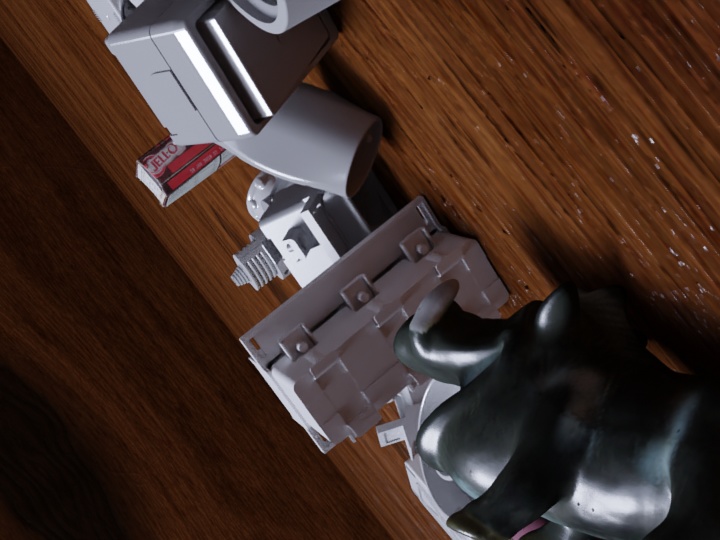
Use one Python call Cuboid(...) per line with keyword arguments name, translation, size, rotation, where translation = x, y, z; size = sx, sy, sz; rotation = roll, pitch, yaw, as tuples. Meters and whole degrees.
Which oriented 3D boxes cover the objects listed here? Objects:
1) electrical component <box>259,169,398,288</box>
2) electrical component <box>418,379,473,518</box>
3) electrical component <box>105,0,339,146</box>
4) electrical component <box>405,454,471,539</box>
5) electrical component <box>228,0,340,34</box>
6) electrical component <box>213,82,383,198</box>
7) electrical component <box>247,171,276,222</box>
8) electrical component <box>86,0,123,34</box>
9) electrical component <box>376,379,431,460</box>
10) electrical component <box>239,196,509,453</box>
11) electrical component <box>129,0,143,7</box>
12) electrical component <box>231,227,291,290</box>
Cuboid(name="electrical component", translation=(0.000, 0.000, 0.626), size=(0.121, 0.063, 0.078), rotation=(56, -151, -21))
Cuboid(name="electrical component", translation=(0.078, 0.103, 0.640), size=(0.099, 0.064, 0.099), rotation=(180, 90, -65))
Cuboid(name="electrical component", translation=(-0.054, -0.110, 0.487), size=(0.061, 0.096, 0.061), rotation=(1, 134, 40))
Cuboid(name="electrical component", translation=(0.096, 0.204, 0.945), size=(0.108, 0.056, 0.108), rotation=(47, 168, 23))
Cuboid(name="electrical component", translation=(-0.044, -0.139, 0.397), size=(0.108, 0.060, 0.108), rotation=(49, 169, 13))
Cuboid(name="electrical component", translation=(-0.027, -0.074, 0.558), size=(0.077, 0.043, 0.079), rotation=(23, -162, 12))
Cuboid(name="electrical component", translation=(-0.046, -0.045, 0.762), size=(0.062, 0.048, 0.048), rotation=(37, 163, 34))
Cuboid(name="electrical component", translation=(-0.154, -0.186, 0.738), size=(0.099, 0.048, 0.100), rotation=(57, 168, -24))
Cuboid(name="electrical component", translation=(0.048, 0.093, 0.753), size=(0.042, 0.081, 0.063), rotation=(81, 172, -68))
Cuboid(name="electrical component", translation=(0.012, 0.031, 0.554), size=(0.078, 0.121, 0.063), rotation=(56, 166, -21))
Cuboid(name="electrical component", translation=(-0.121, -0.185, 0.594), size=(0.089, 0.050, 0.055), rotation=(46, 168, 32))
Cuboid(name="electrical component", translation=(-0.065, -0.016, 0.831), size=(0.043, 0.081, 0.043), rotation=(50, 169, 13))
